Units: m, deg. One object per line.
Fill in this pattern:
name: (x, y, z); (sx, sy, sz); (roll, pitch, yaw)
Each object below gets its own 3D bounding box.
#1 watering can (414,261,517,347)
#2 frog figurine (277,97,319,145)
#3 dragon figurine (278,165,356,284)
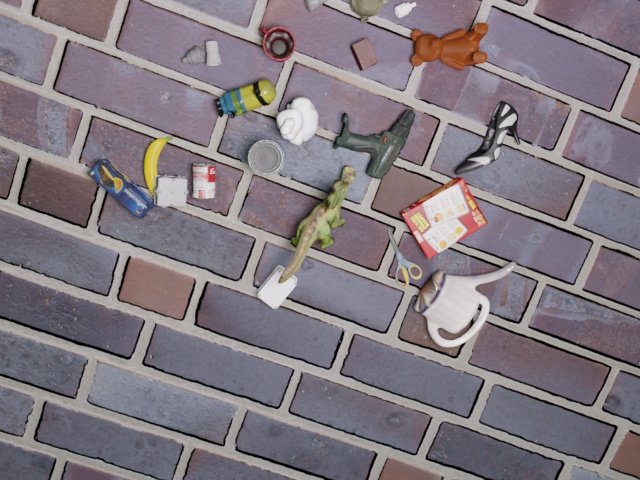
watering can: (0.438, 0.169, 1.605); (0.224, 0.105, 0.346); (31, 97, -6)
frog figurine: (-0.061, -0.342, 1.476); (0.122, 0.161, 0.136); (18, 99, -7)
dragon figurine: (0.004, -0.073, 1.456); (0.122, 0.419, 0.237); (25, 137, 8)
